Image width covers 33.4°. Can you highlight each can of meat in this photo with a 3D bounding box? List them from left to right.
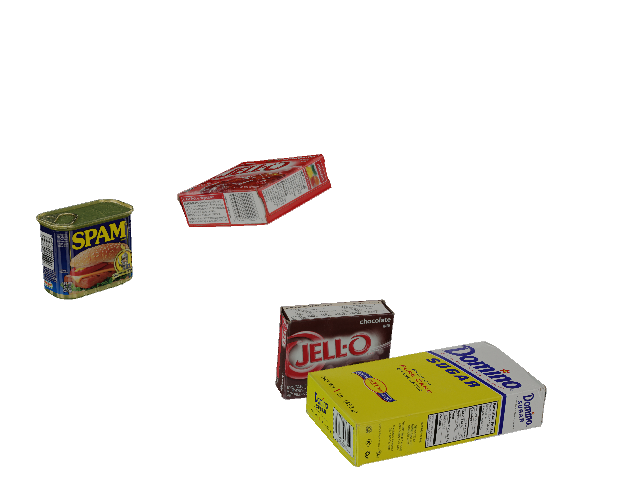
[{"bbox_3d":[-0.250,0.009,1.147,0.058,0.084,0.101,19,26,40],"label":"can of meat"}]

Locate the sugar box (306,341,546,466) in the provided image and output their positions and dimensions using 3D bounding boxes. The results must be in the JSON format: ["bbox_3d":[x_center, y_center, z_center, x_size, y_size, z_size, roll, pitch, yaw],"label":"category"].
[{"bbox_3d":[0.086,0.130,0.879,0.176,0.048,0.093,-10,25,-23],"label":"sugar box"}]

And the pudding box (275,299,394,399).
[{"bbox_3d":[0.014,0.109,1.075,0.113,0.090,0.039,-5,27,-18],"label":"pudding box"}]

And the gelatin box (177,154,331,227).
[{"bbox_3d":[-0.049,-0.037,0.784,0.089,0.030,0.073,-1,22,44],"label":"gelatin box"}]
